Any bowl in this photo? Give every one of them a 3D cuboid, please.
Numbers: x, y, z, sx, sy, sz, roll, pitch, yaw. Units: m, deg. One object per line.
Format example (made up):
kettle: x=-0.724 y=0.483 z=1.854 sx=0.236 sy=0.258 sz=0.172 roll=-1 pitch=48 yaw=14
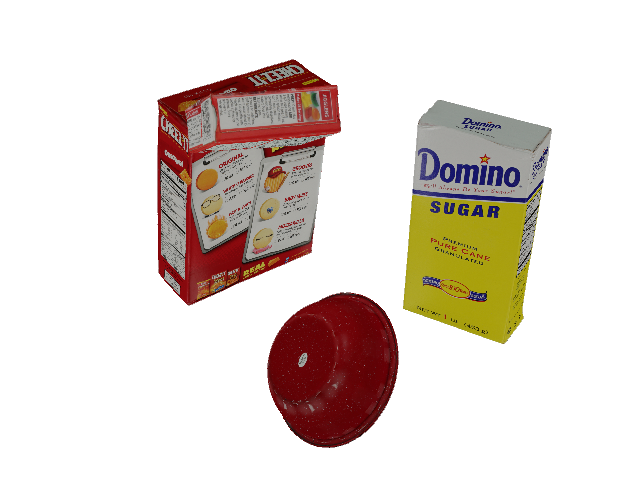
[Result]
bowl: x=-0.001 y=0.124 z=1.074 sx=0.162 sy=0.162 sz=0.055 roll=0 pitch=-17 yaw=42

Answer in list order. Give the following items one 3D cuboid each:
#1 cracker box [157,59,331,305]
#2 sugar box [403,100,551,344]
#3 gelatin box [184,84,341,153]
cracker box: x=-0.081 y=-0.059 z=1.071 sx=0.163 sy=0.214 sz=0.072 roll=-23 pitch=46 yaw=-32
sugar box: x=0.116 y=-0.012 z=0.820 sx=0.093 sy=0.176 sz=0.048 roll=18 pitch=40 yaw=24
gelatin box: x=-0.036 y=-0.070 z=0.623 sx=0.073 sy=0.030 sz=0.089 roll=-6 pitch=3 yaw=-16
